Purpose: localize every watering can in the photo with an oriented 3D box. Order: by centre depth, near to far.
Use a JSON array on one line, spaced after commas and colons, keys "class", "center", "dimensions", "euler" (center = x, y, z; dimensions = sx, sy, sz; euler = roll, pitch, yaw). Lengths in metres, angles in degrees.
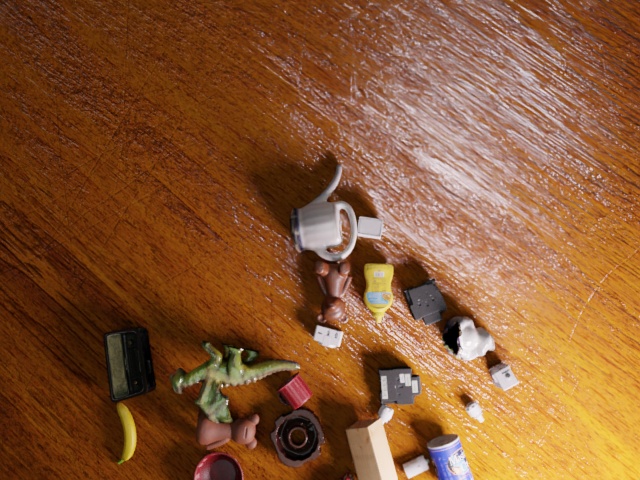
[{"class": "watering can", "center": [0.005, -0.088, 1.748], "dimensions": [0.224, 0.102, 0.354], "euler": [-9, 67, 4]}]

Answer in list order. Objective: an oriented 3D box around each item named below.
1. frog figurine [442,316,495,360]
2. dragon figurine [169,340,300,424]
[{"class": "frog figurine", "center": [0.475, 0.312, 1.646], "dimensions": [0.159, 0.121, 0.139], "euler": [2, 70, -31]}, {"class": "dragon figurine", "center": [-0.288, 0.459, 1.646], "dimensions": [0.411, 0.120, 0.246], "euler": [12, 73, 10]}]
